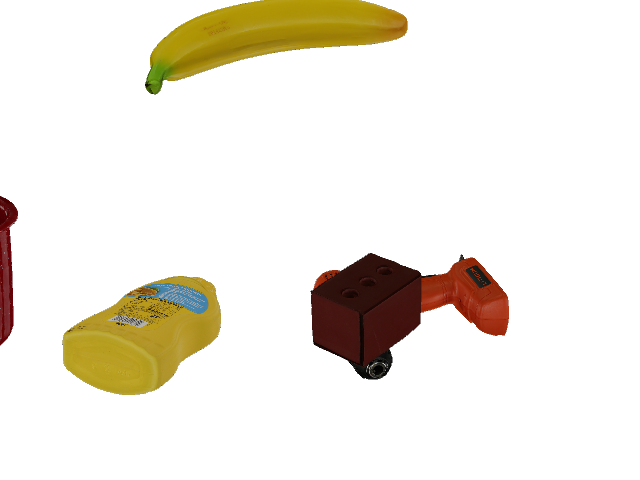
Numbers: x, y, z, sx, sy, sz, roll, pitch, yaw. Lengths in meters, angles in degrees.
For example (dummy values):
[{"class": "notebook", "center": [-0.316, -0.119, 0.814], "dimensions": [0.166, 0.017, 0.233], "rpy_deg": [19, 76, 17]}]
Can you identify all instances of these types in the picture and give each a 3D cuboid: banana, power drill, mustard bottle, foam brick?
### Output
[{"class": "banana", "center": [-0.038, -0.140, 0.747], "dimensions": [0.197, 0.070, 0.037], "rpy_deg": [-18, -38, -19]}, {"class": "power drill", "center": [0.098, 0.077, 1.123], "dimensions": [0.187, 0.057, 0.184], "rpy_deg": [-7, 28, -13]}, {"class": "mustard bottle", "center": [-0.146, 0.076, 0.980], "dimensions": [0.096, 0.058, 0.191], "rpy_deg": [10, 20, 19]}, {"class": "foam brick", "center": [0.037, 0.053, 0.839], "dimensions": [0.053, 0.051, 0.078], "rpy_deg": [21, 36, 35]}]

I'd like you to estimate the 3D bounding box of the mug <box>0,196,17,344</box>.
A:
[{"class": "mug", "center": [-0.236, 0.025, 0.636], "dimensions": [0.093, 0.081, 0.117], "rpy_deg": [19, 28, 33]}]
